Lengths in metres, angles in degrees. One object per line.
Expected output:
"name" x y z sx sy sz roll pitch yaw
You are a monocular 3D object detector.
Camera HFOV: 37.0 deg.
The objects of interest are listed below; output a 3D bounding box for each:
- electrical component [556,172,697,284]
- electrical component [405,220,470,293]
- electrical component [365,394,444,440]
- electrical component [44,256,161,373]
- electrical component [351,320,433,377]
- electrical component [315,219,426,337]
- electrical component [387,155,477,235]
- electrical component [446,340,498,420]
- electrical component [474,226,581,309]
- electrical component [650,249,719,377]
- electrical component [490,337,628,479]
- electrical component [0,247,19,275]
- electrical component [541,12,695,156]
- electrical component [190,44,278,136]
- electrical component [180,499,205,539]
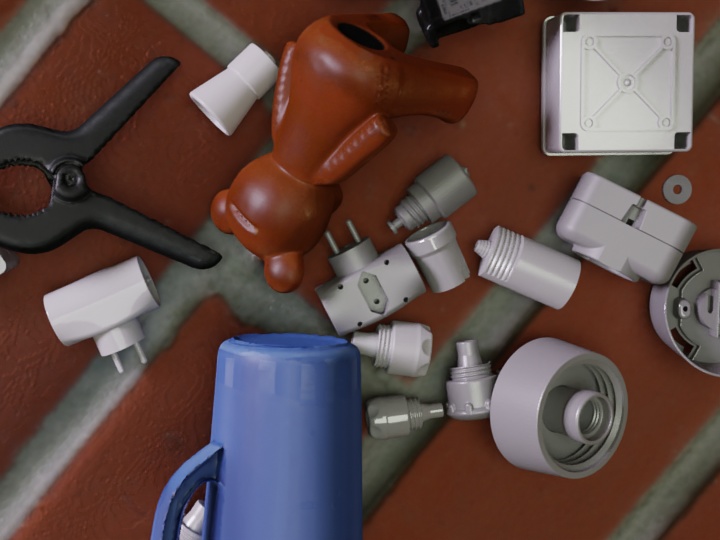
"electrical component" 0.206 -0.029 0.847 0.095 0.054 0.059 27 93 5
"electrical component" 0.063 -0.010 0.849 0.040 0.040 0.046 -27 103 -2
"electrical component" 0.036 0.116 0.862 0.061 0.035 0.035 -7 96 -6
"electrical component" -0.190 0.040 0.827 0.077 0.043 0.079 -23 98 -3
"electrical component" 0.024 0.061 0.850 0.062 0.043 0.043 7 95 -6
"electrical component" 0.000 0.000 0.841 0.077 0.043 0.079 -28 98 -2
"electrical component" 0.055 -0.056 0.843 0.078 0.040 0.040 -38 98 -1
"electrical component" 0.090 0.087 0.860 0.048 0.048 0.062 -8 89 -5
"electrical component" 0.129 -0.004 0.854 0.081 0.043 0.043 23 93 -7
"electrical component" 0.285 0.032 0.863 0.099 0.064 0.099 -1 96 -6
"electrical component" 0.162 0.110 0.839 0.108 0.060 0.108 -4 98 -33
"electrical component" -0.304 -0.028 0.802 0.050 0.055 0.089 -32 98 -2
"electrical component" 0.200 -0.144 0.840 0.109 0.056 0.108 -1 96 -6
"electrical component" -0.092 -0.140 0.820 0.065 0.044 0.044 -45 98 -5
"electrical component" -0.138 0.212 0.850 0.043 0.043 0.062 34 91 -8
